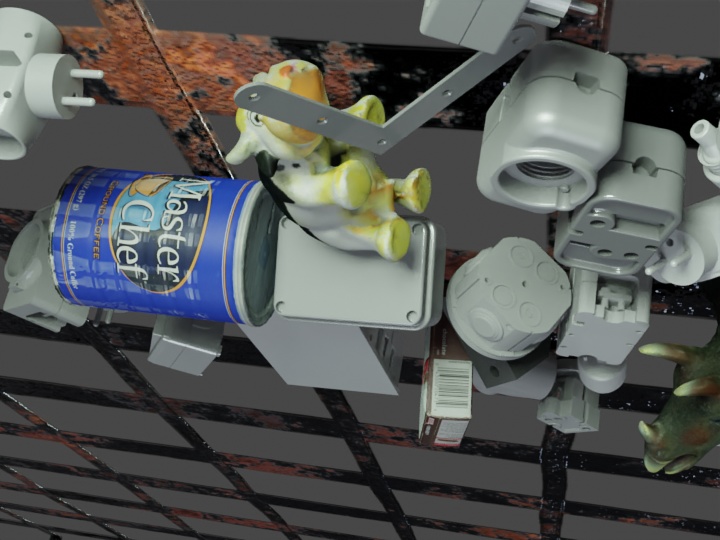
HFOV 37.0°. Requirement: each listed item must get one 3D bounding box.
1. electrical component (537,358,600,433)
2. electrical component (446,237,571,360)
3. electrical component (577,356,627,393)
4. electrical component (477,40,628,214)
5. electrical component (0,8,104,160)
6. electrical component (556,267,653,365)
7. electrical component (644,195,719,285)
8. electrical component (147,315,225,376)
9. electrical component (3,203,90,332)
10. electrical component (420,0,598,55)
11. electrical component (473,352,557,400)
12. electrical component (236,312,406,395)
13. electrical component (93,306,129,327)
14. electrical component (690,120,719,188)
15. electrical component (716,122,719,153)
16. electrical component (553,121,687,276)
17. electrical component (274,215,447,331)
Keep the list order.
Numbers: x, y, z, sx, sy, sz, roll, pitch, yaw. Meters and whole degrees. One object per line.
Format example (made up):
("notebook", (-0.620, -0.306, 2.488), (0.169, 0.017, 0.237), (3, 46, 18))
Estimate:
("electrical component", (0.191, 0.113, 0.972), (0.048, 0.055, 0.066), (-14, 146, 44))
("electrical component", (0.107, 0.020, 0.771), (0.080, 0.080, 0.051), (17, 150, -14))
("electrical component", (0.209, 0.087, 0.924), (0.040, 0.040, 0.078), (4, 155, 16))
("electrical component", (0.103, -0.072, 0.588), (0.054, 0.059, 0.095), (15, 156, -9))
("electrical component", (-0.186, -0.106, 0.616), (0.079, 0.077, 0.043), (5, 156, 12))
("electrical component", (0.176, 0.025, 0.779), (0.050, 0.055, 0.089), (10, 156, 3))
("electrical component", (0.205, -0.014, 0.661), (0.079, 0.044, 0.077), (-27, -177, -38))
("electrical component", (-0.161, 0.054, 0.985), (0.061, 0.061, 0.096), (18, 156, -14))
("electrical component", (-0.243, -0.004, 0.854), (0.050, 0.089, 0.056), (-14, 146, 44))
("electrical component", (0.074, -0.131, 0.481), (0.077, 0.047, 0.065), (14, 156, -7))
("electrical component", (0.124, 0.089, 0.963), (0.077, 0.043, 0.079), (17, 156, -14))
("electrical component", (-0.031, 0.041, 0.901), (0.105, 0.060, 0.186), (4, 156, 16))
("electrical component", (-0.206, 0.012, 0.894), (0.138, 0.073, 0.052), (-14, 146, 44))
("electrical component", (0.205, -0.063, 0.595), (0.061, 0.035, 0.035), (30, 150, -33))
("electrical component", (0.213, -0.077, 0.547), (0.066, 0.048, 0.055), (13, 149, -5))
("electrical component", (0.151, -0.044, 0.630), (0.054, 0.059, 0.095), (11, 156, -1))
("electrical component", (0.000, 0.000, 0.756), (0.113, 0.078, 0.057), (4, 179, 17))
